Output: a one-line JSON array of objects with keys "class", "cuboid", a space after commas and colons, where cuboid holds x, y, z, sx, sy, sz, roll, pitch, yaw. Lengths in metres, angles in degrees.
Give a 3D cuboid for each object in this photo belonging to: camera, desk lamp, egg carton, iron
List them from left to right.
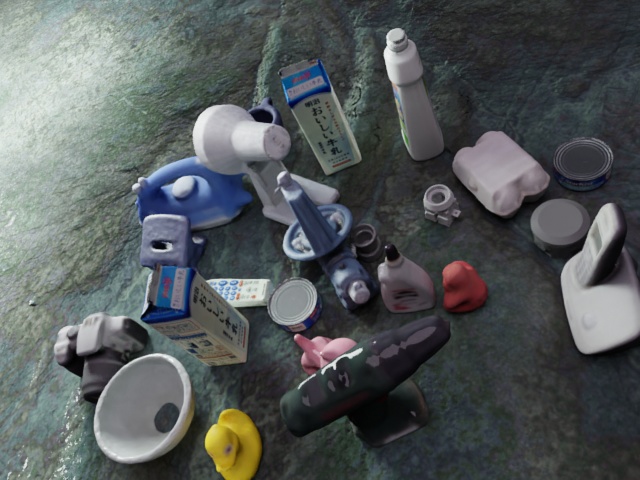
[{"class": "camera", "cuboid": [-0.379, 0.202, 0.966, 0.143, 0.101, 0.136, -15, 55, 12]}, {"class": "iron", "cuboid": [-0.263, -0.096, 1.087, 0.258, 0.142, 0.118, -16, 54, 12]}, {"class": "desk lamp", "cuboid": [-0.095, -0.133, 0.999, 0.202, 0.214, 0.118, 21, 69, 31]}, {"class": "egg carton", "cuboid": [0.286, -0.107, 0.922, 0.107, 0.070, 0.150, -34, 53, -2]}]

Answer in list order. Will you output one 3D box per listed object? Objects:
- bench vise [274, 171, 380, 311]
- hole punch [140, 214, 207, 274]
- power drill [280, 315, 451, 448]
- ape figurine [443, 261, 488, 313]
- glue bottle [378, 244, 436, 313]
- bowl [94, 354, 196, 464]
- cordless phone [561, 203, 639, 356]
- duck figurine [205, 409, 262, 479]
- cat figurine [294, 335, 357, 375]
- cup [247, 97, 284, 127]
[{"class": "bench vise", "cuboid": [0.016, -0.006, 0.869, 0.206, 0.220, 0.121, 34, 75, 35]}, {"class": "hole punch", "cuboid": [-0.275, 0.013, 1.053, 0.108, 0.091, 0.101, 1, 59, 22]}, {"class": "power drill", "cuboid": [0.073, 0.189, 0.728, 0.229, 0.209, 0.075, -27, 53, 3]}, {"class": "ape figurine", "cuboid": [0.202, 0.063, 0.831, 0.075, 0.092, 0.078, 26, 71, 33]}, {"class": "glue bottle", "cuboid": [0.116, 0.053, 0.821, 0.078, 0.173, 0.037, -13, 55, 14]}, {"class": "bowl", "cuboid": [-0.259, 0.269, 0.892, 0.167, 0.075, 0.167, -10, 56, 15]}, {"class": "cordless phone", "cuboid": [0.360, 0.052, 0.718, 0.094, 0.185, 0.147, -11, 56, 15]}, {"class": "duck figurine", "cuboid": [-0.133, 0.290, 0.821, 0.077, 0.086, 0.104, -20, 54, 9]}, {"class": "cat figurine", "cuboid": [0.018, 0.169, 0.820, 0.127, 0.118, 0.067, 22, 69, 31]}, {"class": "cup", "cuboid": [-0.103, -0.212, 1.128, 0.091, 0.095, 0.118, 0, 59, 21]}]
